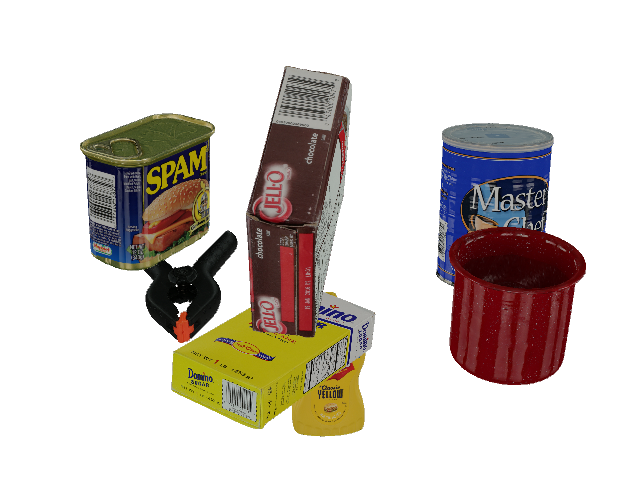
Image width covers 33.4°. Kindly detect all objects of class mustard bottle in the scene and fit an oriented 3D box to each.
[{"bbox_3d":[0.011,0.160,1.403,0.096,0.192,0.058,-1,16,-5],"label":"mustard bottle"}]

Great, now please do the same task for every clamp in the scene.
[{"bbox_3d":[-0.138,0.042,1.150,0.120,0.039,0.171,-14,40,-7],"label":"clamp"}]

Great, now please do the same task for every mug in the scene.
[{"bbox_3d":[0.130,0.041,0.757,0.093,0.081,0.117,-7,29,-14],"label":"mug"}]

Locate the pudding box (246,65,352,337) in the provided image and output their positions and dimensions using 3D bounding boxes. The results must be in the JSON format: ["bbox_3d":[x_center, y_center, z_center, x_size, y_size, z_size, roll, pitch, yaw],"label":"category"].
[{"bbox_3d":[-0.011,-0.020,0.556,0.039,0.113,0.090,9,-41,5],"label":"pudding box"}]

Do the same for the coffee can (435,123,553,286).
[{"bbox_3d":[0.163,-0.033,1.010,0.103,0.140,0.103,0,17,0],"label":"coffee can"}]

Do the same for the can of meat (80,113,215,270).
[{"bbox_3d":[-0.121,-0.036,0.762,0.058,0.084,0.101,16,27,27],"label":"can of meat"}]

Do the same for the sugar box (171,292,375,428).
[{"bbox_3d":[-0.036,0.093,0.919,0.093,0.048,0.175,20,30,27],"label":"sugar box"}]
